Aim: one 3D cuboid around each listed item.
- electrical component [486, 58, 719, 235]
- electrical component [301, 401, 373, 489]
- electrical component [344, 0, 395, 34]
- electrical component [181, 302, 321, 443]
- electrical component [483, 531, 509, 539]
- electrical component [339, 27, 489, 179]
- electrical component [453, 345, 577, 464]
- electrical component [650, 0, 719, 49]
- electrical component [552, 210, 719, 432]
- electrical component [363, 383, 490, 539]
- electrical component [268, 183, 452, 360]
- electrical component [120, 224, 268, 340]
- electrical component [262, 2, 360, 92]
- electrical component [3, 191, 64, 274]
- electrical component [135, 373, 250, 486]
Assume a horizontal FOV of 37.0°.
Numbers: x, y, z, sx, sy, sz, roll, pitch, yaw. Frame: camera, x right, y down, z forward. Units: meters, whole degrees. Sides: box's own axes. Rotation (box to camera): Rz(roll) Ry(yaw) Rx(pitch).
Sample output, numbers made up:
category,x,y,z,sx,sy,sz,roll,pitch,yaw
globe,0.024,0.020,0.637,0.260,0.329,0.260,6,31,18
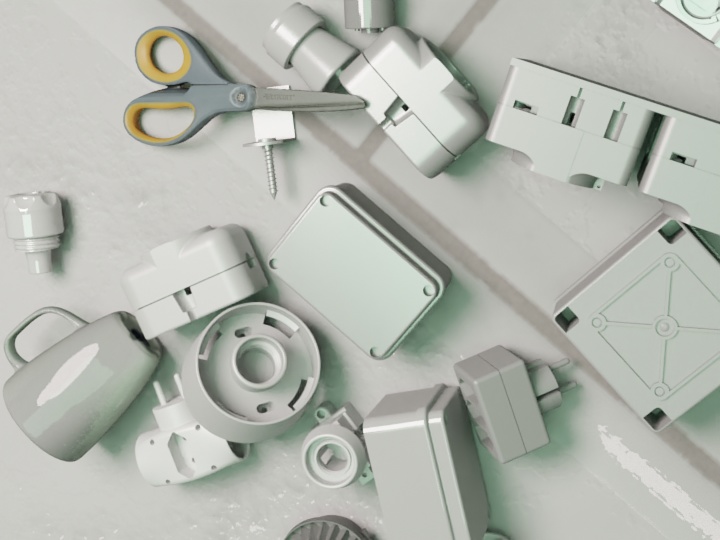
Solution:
category,x,y,z,sx,sy,sz,roll,pitch,yaw
electrical component,0.180,-0.076,0.682,0.186,0.105,0.060,20,104,10
electrical component,-0.015,0.132,0.793,0.048,0.055,0.066,-37,90,17
electrical component,0.006,-0.196,0.737,0.044,0.044,0.065,1,105,14
electrical component,-0.079,0.074,0.787,0.099,0.064,0.099,4,71,-12
electrical component,0.092,0.221,0.783,0.066,0.055,0.048,-27,93,17
electrical component,0.041,-0.118,0.735,0.059,0.054,0.095,-42,89,17
electrical component,0.116,0.086,0.756,0.077,0.047,0.065,-22,104,-9
electrical component,0.217,-0.172,0.677,0.081,0.064,0.042,37,107,5
electrical component,0.203,0.032,0.721,0.109,0.056,0.108,-43,88,17
electrical component,0.050,0.145,0.769,0.057,0.078,0.113,-11,97,18
electrical component,0.000,0.000,0.765,0.113,0.057,0.078,41,106,4
electrical component,-0.125,0.005,0.798,0.095,0.054,0.059,-23,94,17
electrical component,-0.034,-0.153,0.751,0.055,0.045,0.045,42,107,4
electrical component,-0.250,-0.029,0.828,0.043,0.043,0.062,-2,101,14
electrical component,-0.135,0.119,0.826,0.077,0.043,0.079,-19,95,16
